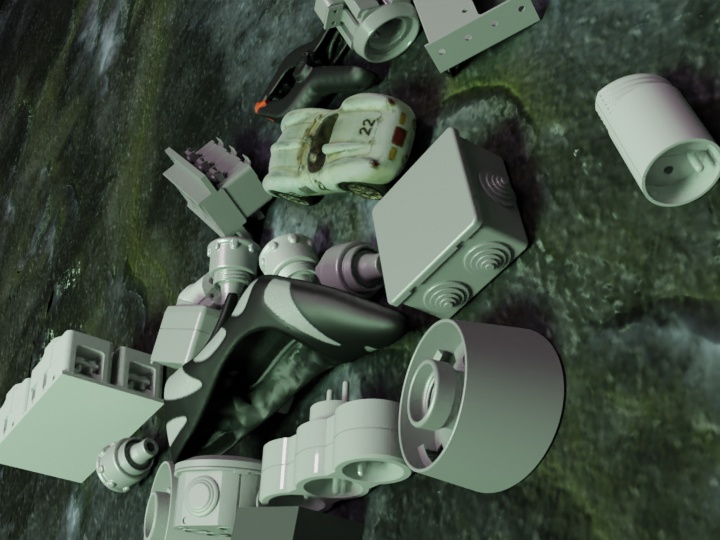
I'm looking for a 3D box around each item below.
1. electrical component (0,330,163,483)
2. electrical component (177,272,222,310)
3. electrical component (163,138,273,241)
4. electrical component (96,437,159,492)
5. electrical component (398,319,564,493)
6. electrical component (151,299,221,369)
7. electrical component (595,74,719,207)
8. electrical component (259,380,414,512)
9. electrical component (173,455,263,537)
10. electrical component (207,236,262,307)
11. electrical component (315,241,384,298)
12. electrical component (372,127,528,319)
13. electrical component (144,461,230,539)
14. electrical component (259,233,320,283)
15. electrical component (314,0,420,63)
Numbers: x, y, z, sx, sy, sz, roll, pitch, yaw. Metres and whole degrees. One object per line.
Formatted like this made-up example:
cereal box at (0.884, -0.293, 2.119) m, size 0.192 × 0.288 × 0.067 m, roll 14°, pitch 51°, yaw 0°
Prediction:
electrical component at (-0.289, 0.138, 1.089) m, size 0.186 × 0.105 × 0.060 m, roll -42°, pitch 39°, yaw 37°
electrical component at (-0.140, 0.025, 0.985) m, size 0.046 × 0.040 × 0.040 m, roll -37°, pitch 42°, yaw 46°
electrical component at (-0.133, -0.080, 1.015) m, size 0.063 × 0.078 × 0.121 m, roll -39°, pitch 30°, yaw -8°
electrical component at (-0.213, 0.176, 1.006) m, size 0.062 × 0.048 × 0.048 m, roll -34°, pitch 44°, yaw 35°
electrical component at (0.065, 0.077, 0.624) m, size 0.099 × 0.064 × 0.099 m, roll -166°, pitch 90°, yaw -72°
electrical component at (-0.128, 0.061, 0.925) m, size 0.096 × 0.062 × 0.061 m, roll -4°, pitch 68°, yaw 57°
electrical component at (0.156, -0.076, 0.572) m, size 0.043 × 0.043 × 0.081 m, roll -50°, pitch 35°, yaw 29°
electrical component at (-0.016, 0.111, 0.720) m, size 0.138 × 0.052 × 0.073 m, roll -33°, pitch 45°, yaw 45°
electrical component at (-0.098, 0.167, 0.790) m, size 0.080 × 0.080 × 0.051 m, roll -24°, pitch 57°, yaw 51°
electrical component at (-0.113, 0.004, 0.954) m, size 0.048 × 0.048 × 0.062 m, roll -27°, pitch 54°, yaw 49°
electrical component at (0.000, 0.000, 0.775) m, size 0.062 × 0.043 × 0.043 m, roll -12°, pitch 61°, yaw 53°
electrical component at (0.057, -0.028, 0.695) m, size 0.099 × 0.048 × 0.099 m, roll -46°, pitch 37°, yaw 34°
electrical component at (-0.139, 0.202, 0.873) m, size 0.099 × 0.064 × 0.099 m, roll -169°, pitch 90°, yaw -70°
electrical component at (-0.051, 0.005, 0.855) m, size 0.048 × 0.048 × 0.062 m, roll -53°, pitch 40°, yaw 25°
electrical component at (0.012, -0.204, 0.861) m, size 0.057 × 0.078 × 0.058 m, roll 59°, pitch 155°, yaw 24°
